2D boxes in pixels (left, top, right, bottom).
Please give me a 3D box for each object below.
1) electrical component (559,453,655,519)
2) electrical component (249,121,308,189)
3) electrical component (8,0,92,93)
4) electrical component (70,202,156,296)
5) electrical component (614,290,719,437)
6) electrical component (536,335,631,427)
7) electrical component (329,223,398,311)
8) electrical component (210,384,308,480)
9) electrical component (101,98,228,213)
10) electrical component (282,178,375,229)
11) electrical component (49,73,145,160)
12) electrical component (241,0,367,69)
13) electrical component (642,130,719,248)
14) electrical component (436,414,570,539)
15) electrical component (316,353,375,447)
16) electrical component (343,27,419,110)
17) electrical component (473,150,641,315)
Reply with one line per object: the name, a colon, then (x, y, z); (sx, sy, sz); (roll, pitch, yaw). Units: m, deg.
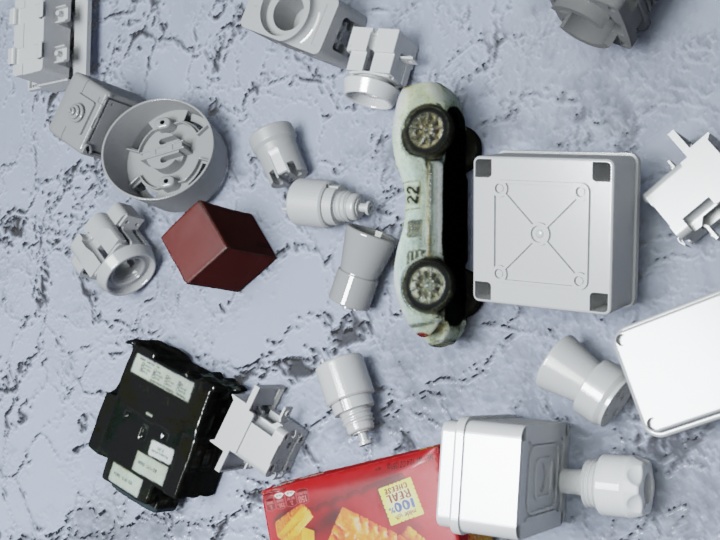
electrical component: (0.171, 0.149, 0.749); (0.062, 0.043, 0.043); (-1, 83, 31)
electrical component: (-0.069, -0.098, 0.921); (0.040, 0.040, 0.046); (-29, 76, 24)
electrical component: (-0.306, -0.244, 1.062); (0.079, 0.063, 0.121); (-4, 82, 30)
electrical component: (-0.224, -0.014, 0.990); (0.078, 0.058, 0.057); (-50, 60, 15)
electrical component: (0.235, 0.059, 0.715); (0.113, 0.057, 0.078); (-25, 72, 25)
electrical component: (0.160, 0.079, 0.763); (0.055, 0.045, 0.045); (35, 101, 28)
electrical component: (0.000, 0.000, 0.868); (0.044, 0.044, 0.065); (25, 101, 30)
electrical component: (-0.082, 0.138, 0.898); (0.064, 0.042, 0.081); (31, 100, 28)
electrical component: (-0.171, -0.101, 0.962); (0.099, 0.064, 0.099); (-7, 72, 20)
electrical component: (-0.025, -0.054, 0.889); (0.078, 0.040, 0.040); (7, 88, 30)
electrical component: (-0.238, -0.139, 0.990); (0.061, 0.096, 0.061); (33, 100, 30)
electrical component: (-0.050, -0.213, 0.914); (0.089, 0.056, 0.050); (27, 97, 30)
electrical component: (0.234, -0.054, 0.738); (0.064, 0.042, 0.081); (-43, 65, 20)
electrical component: (0.101, 0.142, 0.750); (0.057, 0.113, 0.078); (2, 85, 28)
electrical component: (-0.007, 0.102, 0.860); (0.040, 0.040, 0.078); (-27, 72, 25)
electrical component: (0.014, -0.164, 0.877); (0.066, 0.048, 0.055); (11, 82, 30)
electrical component: (0.139, -0.029, 0.765); (0.109, 0.056, 0.108); (6, 102, 34)
